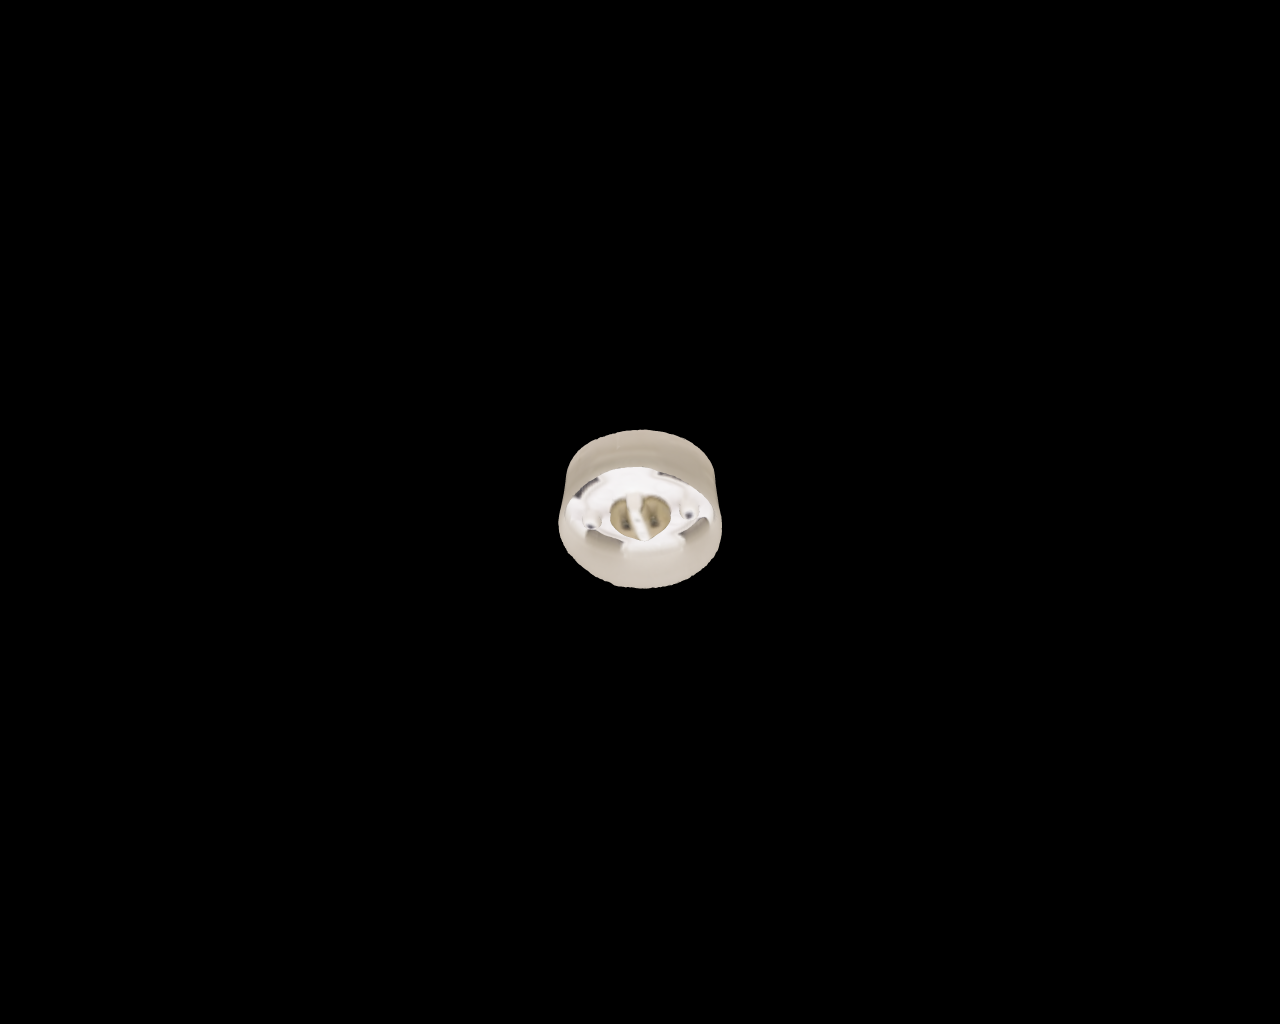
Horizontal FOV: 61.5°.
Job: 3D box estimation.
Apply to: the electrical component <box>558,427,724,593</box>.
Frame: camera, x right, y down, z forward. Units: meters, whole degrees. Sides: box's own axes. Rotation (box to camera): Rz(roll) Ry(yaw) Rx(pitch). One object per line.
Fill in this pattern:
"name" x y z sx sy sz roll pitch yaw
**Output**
"electrical component" 0.001 -0.003 0.650 0.099 0.064 0.099 0 -34 0
